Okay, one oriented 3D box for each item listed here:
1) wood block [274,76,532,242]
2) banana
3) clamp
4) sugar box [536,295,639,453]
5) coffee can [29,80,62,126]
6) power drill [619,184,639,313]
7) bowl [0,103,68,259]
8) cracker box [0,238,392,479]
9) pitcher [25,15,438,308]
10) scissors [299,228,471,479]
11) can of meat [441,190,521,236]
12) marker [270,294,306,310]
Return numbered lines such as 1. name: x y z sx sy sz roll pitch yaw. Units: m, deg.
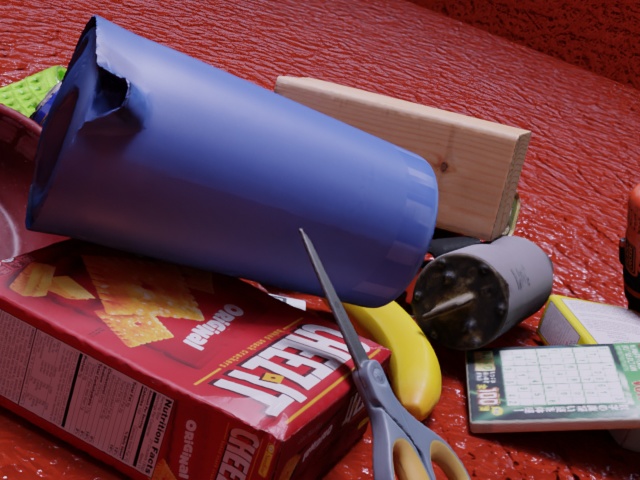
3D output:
1. wood block: 0.063 -0.072 0.906 0.206 0.091 0.090 16 12 16
2. banana: 0.045 0.075 0.783 0.069 0.037 0.198 -6 27 -26
3. clamp: 0.091 0.014 0.986 0.164 0.036 0.210 12 16 -10
4. sugar box: 0.247 0.107 0.845 0.093 0.048 0.176 11 23 -14
5. coffee can: -0.145 -0.055 0.821 0.140 0.103 0.102 42 24 8
6. power drill: 0.311 0.066 0.892 0.057 0.184 0.188 -21 43 -4
7. bowl: -0.233 -0.020 0.724 0.162 0.055 0.162 29 41 -30
8. cracker box: -0.085 0.069 0.634 0.214 0.072 0.164 23 20 18
9. pitcher: -0.057 -0.037 0.680 0.242 0.145 0.149 18 28 -21
10. scissors: 0.042 0.089 0.614 0.096 0.016 0.202 20 46 -50
11. can of meat: 0.140 -0.037 1.095 0.101 0.057 0.084 17 -5 -38
12. marker: -0.071 0.043 0.800 0.121 0.020 0.020 13 19 -11
